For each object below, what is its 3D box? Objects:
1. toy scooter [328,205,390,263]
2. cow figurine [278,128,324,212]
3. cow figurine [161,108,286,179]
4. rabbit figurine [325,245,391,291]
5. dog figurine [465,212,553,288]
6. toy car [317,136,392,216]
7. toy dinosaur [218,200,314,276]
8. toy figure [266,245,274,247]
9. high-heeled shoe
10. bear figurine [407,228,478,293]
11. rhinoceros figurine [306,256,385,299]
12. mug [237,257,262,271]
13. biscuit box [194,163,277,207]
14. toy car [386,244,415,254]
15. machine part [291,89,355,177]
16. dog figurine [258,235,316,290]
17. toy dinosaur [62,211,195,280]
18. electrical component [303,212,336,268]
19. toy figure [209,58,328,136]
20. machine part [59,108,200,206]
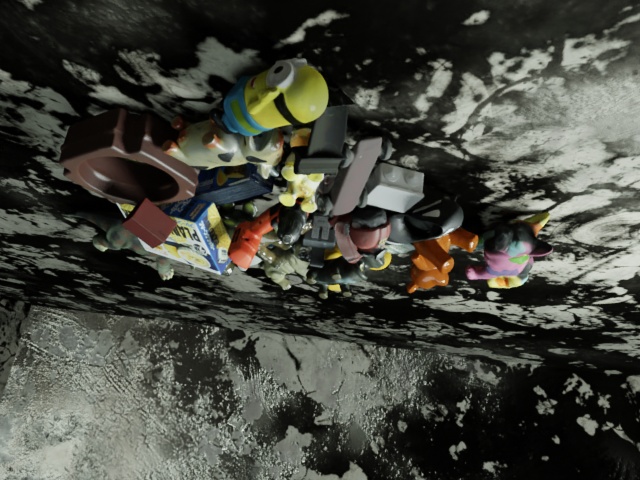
[{"bbox_3d":[0.078,-0.006,1.073,0.075,0.135,0.184,-23,-158,-27],"label":"toy scooter"},{"bbox_3d":[-0.022,-0.132,0.887,0.068,0.098,0.167,13,142,0],"label":"cow figurine"},{"bbox_3d":[-0.142,-0.151,0.868,0.195,0.085,0.127,-1,161,33],"label":"cow figurine"},{"bbox_3d":[0.093,0.038,1.324,0.173,0.122,0.162,-4,153,-7],"label":"rabbit figurine"},{"bbox_3d":[0.409,0.021,1.110,0.191,0.108,0.219,16,157,-20],"label":"dog figurine"},{"bbox_3d":[0.053,-0.109,0.897,0.089,0.053,0.202,-11,151,-19],"label":"toy car"},{"bbox_3d":[-0.227,-0.021,1.209,0.472,0.105,0.198,-7,134,29],"label":"toy dinosaur"},{"bbox_3d":[-0.089,-0.026,1.255,0.064,0.058,0.154,10,158,-33],"label":"toy figure"},{"bbox_3d":[0.167,-0.014,1.025,0.249,0.145,0.086,-30,102,38],"label":"high-heeled shoe"},{"bbox_3d":[0.254,0.053,1.169,0.132,0.120,0.195,37,150,36],"label":"bear figurine"},{"bbox_3d":[0.057,0.065,1.199,0.190,0.112,0.073,-18,120,37],"label":"rhinoceros figurine"},{"bbox_3d":[-0.191,0.015,1.355,0.081,0.109,0.107,11,151,17],"label":"mug"},{"bbox_3d":[-0.175,-0.112,1.033,0.203,0.059,0.062,-9,155,41],"label":"biscuit box"},{"bbox_3d":[0.141,-0.010,1.201,0.201,0.056,0.073,20,158,-29],"label":"toy car"},{"bbox_3d":[0.006,-0.150,0.777,0.084,0.039,0.138,4,131,-16],"label":"machine part"},{"bbox_3d":[-0.082,0.033,1.355,0.172,0.121,0.190,-13,154,-1],"label":"dog figurine"},{"bbox_3d":[-0.454,-0.013,1.370,0.405,0.131,0.192,20,146,-19],"label":"toy dinosaur"},{"bbox_3d":[-0.002,-0.004,1.186,0.075,0.119,0.047,10,162,1],"label":"electrical component"},{"bbox_3d":[-0.069,-0.189,0.734,0.180,0.082,0.089,-13,149,43],"label":"toy figure"},{"bbox_3d":[-0.331,-0.140,0.954,0.201,0.087,0.201,-9,157,29],"label":"machine part"}]
